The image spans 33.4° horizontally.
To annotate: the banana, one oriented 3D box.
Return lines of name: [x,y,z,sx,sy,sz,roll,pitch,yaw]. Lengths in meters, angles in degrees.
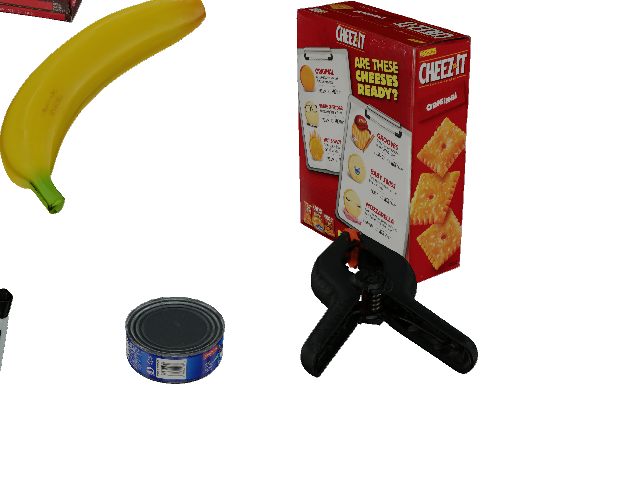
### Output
banana: [-0.143,-0.095,0.662,0.069,0.197,0.037,26,-35,3]

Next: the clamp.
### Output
clamp: [0.046,0.045,0.773,0.120,0.039,0.171,9,31,-6]

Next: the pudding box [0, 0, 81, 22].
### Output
pudding box: [-0.238,-0.226,0.882,0.090,0.039,0.113,8,37,-5]

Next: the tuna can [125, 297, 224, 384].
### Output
tuna can: [-0.127,0.087,0.930,0.086,0.034,0.086,4,31,-3]

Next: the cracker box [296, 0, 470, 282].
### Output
cracker box: [0.053,-0.091,0.949,0.072,0.214,0.164,-18,31,-32]

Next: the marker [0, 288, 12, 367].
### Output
marker: [-0.318,0.096,1.045,0.020,0.121,0.020,14,32,-9]
